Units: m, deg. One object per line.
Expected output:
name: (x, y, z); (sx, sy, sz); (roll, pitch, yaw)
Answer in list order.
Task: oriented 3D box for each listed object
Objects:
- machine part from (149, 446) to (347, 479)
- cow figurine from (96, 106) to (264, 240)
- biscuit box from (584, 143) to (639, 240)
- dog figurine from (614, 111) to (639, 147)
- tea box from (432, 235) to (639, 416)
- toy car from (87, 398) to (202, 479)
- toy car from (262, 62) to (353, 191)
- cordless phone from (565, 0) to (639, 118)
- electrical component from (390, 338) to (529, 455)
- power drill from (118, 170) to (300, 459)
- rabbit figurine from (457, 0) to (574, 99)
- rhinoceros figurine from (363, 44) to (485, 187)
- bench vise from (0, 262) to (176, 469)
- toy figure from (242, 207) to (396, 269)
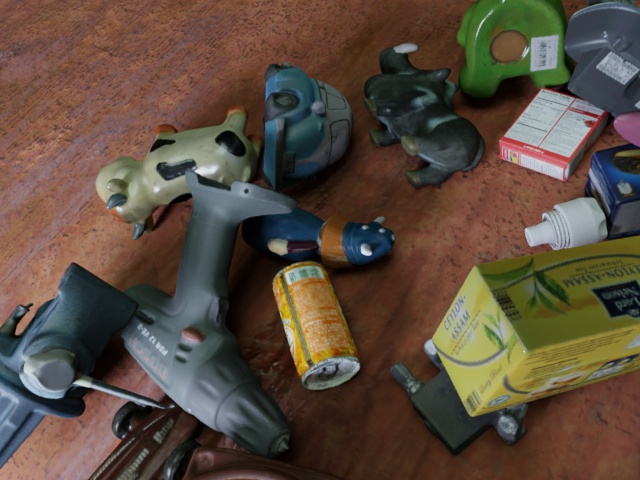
machine part: (-0.047, 0.253, 0.352); (0.202, 0.087, 0.201); (6, 58, 20)
cow figurine: (-0.167, -0.075, 0.625); (0.195, 0.085, 0.127); (-11, 47, 10)
biscuit box: (0.344, -0.059, 0.460); (0.203, 0.059, 0.063); (-12, 54, 9)
dog figurine: (0.283, -0.045, 0.357); (0.191, 0.108, 0.219); (-13, 50, -24)
tea box: (0.177, 0.057, 0.376); (0.170, 0.098, 0.068); (-7, 51, -17)
toy car: (-0.179, 0.220, 0.440); (0.089, 0.053, 0.202); (25, 68, 34)
toy car: (-0.015, -0.130, 0.610); (0.103, 0.109, 0.162); (4, 42, -6)
cordless phone: (0.315, -0.206, 0.536); (0.146, 0.088, 0.184); (25, 51, -12)
electrical component: (0.112, 0.118, 0.420); (0.078, 0.045, 0.102); (-31, 53, -7)
power drill: (-0.086, 0.049, 0.479); (0.232, 0.086, 0.207); (18, 96, 37)
rabbit figurine: (0.205, -0.261, 0.607); (0.121, 0.158, 0.170); (-11, 38, 22)
rhinoceros figurine: (0.106, -0.145, 0.589); (0.112, 0.073, 0.190); (-26, 53, 1)
bench vise: (-0.253, 0.135, 0.456); (0.224, 0.128, 0.240); (15, 68, 54)
toy figure: (-0.001, -0.004, 0.535); (0.155, 0.057, 0.064); (11, 66, 19)
